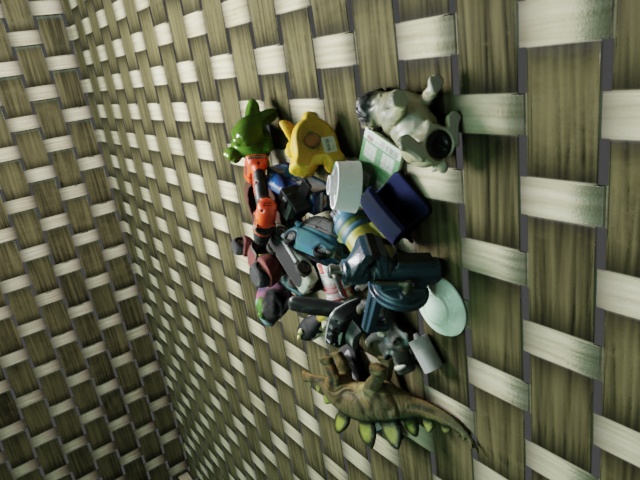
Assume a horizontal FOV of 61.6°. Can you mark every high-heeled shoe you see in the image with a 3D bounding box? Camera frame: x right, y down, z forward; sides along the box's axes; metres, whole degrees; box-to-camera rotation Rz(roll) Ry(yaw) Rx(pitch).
[{"bbox_3d":[0.131,0.371,1.339,0.249,0.086,0.145,32,104,21],"label":"high-heeled shoe"}]

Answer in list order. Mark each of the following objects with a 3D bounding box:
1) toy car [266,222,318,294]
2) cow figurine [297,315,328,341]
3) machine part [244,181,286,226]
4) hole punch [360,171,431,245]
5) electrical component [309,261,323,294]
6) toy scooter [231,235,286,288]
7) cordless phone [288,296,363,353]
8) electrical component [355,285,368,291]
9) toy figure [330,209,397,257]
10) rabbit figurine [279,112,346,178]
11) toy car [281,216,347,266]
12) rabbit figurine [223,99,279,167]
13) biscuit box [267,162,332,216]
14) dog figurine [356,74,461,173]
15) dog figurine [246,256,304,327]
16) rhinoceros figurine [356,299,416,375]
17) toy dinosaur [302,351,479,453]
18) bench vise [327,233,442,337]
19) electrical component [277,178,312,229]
[{"bbox_3d":[-0.073,0.043,1.335,0.202,0.056,0.073,56,141,26],"label":"toy car"},{"bbox_3d":[-0.004,0.210,1.396,0.068,0.098,0.167,63,149,21],"label":"cow figurine"},{"bbox_3d":[-0.138,-0.096,1.463,0.180,0.056,0.179,33,134,42],"label":"machine part"},{"bbox_3d":[0.132,-0.052,1.034,0.142,0.092,0.115,49,145,10],"label":"hole punch"},{"bbox_3d":[-0.034,0.056,1.391,0.134,0.058,0.114,48,141,30],"label":"electrical component"},{"bbox_3d":[-0.139,0.044,1.414,0.184,0.135,0.075,50,142,33],"label":"toy scooter"},{"bbox_3d":[0.012,0.190,1.272,0.146,0.184,0.089,97,-176,-51],"label":"cordless phone"},{"bbox_3d":[0.096,0.082,1.240,0.063,0.021,0.094,59,148,16],"label":"electrical component"},{"bbox_3d":[0.086,-0.004,1.141,0.180,0.089,0.082,49,159,24],"label":"toy figure"},{"bbox_3d":[-0.035,-0.201,1.197,0.173,0.122,0.162,120,128,-74],"label":"rabbit figurine"},{"bbox_3d":[-0.003,-0.004,1.227,0.162,0.103,0.109,19,168,42],"label":"toy car"},{"bbox_3d":[-0.161,-0.259,1.324,0.121,0.159,0.170,25,176,-1],"label":"rabbit figurine"},{"bbox_3d":[-0.052,-0.128,1.308,0.203,0.059,0.062,33,134,44],"label":"biscuit box"},{"bbox_3d":[0.147,-0.194,0.952,0.191,0.121,0.172,-169,66,-70],"label":"dog figurine"},{"bbox_3d":[-0.146,0.106,1.487,0.219,0.191,0.108,45,150,9],"label":"dog figurine"},{"bbox_3d":[0.155,0.201,1.181,0.112,0.073,0.190,-21,88,48],"label":"rhinoceros figurine"},{"bbox_3d":[0.134,0.368,1.236,0.472,0.105,0.198,1,97,40],"label":"toy dinosaur"},{"bbox_3d":[0.117,0.103,1.042,0.129,0.224,0.240,-119,27,-47],"label":"bench vise"},{"bbox_3d":[-0.057,-0.088,1.235,0.075,0.048,0.119,57,149,16],"label":"electrical component"}]
